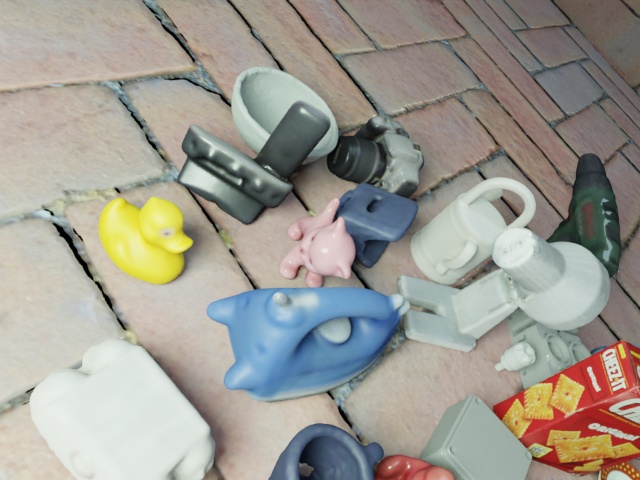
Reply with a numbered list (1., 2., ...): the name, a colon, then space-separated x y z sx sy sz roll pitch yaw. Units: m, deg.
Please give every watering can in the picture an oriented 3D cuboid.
1. watering can: 0.232 -0.028 0.857 0.101 0.193 0.173 23 45 -22

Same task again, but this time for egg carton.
1. egg carton: -0.165 0.161 0.484 0.150 0.069 0.107 48 42 4

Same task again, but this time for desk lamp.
1. desk lamp: 0.250 0.069 0.779 0.204 0.213 0.118 15 49 -29

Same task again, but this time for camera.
1. camera: 0.084 -0.137 0.899 0.137 0.100 0.143 10 51 -32

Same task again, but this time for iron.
1. iron: 0.017 0.091 0.630 0.259 0.141 0.118 1 57 -38

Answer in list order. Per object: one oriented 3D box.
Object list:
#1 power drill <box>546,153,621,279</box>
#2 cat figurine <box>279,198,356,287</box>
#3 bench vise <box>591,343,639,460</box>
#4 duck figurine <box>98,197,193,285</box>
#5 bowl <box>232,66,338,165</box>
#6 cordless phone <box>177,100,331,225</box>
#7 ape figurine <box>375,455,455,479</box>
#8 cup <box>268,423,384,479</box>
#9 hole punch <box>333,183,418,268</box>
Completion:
1. power drill: 0.414 -0.013 0.978 0.076 0.208 0.229 21 46 -23
2. cat figurine: 0.007 0.003 0.712 0.067 0.117 0.128 26 45 -20
3. bench vise: 0.548 0.229 0.879 0.122 0.219 0.207 -20 71 -46
4. duck figurine: -0.178 -0.012 0.602 0.104 0.086 0.078 43 41 -1
5. bowl: -0.061 -0.165 0.826 0.168 0.074 0.167 21 46 -24
6. cordless phone: -0.080 -0.120 0.692 0.148 0.184 0.094 29 44 -17
7. ape figurine: 0.103 0.260 0.599 0.076 0.092 0.077 9 52 -33
8. cup: -0.002 0.227 0.540 0.118 0.094 0.091 -9 63 -42
9. hole punch: 0.072 -0.032 0.812 0.101 0.091 0.109 41 41 -3
